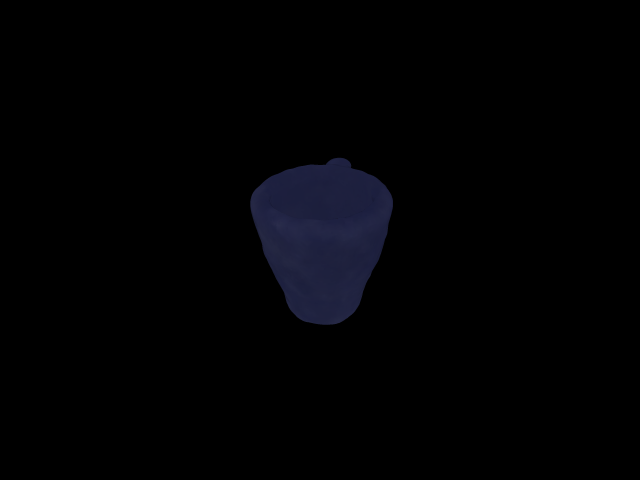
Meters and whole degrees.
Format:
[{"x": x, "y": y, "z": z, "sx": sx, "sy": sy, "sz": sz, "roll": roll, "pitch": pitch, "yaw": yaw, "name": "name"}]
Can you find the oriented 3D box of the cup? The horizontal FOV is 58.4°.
[{"x": 0.004, "y": 0.001, "z": 0.400, "sx": 0.091, "sy": 0.095, "sz": 0.118, "roll": 6, "pitch": 32, "yaw": 9, "name": "cup"}]
